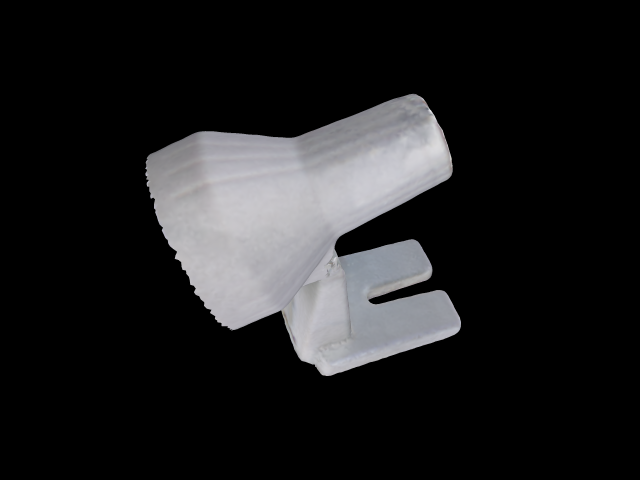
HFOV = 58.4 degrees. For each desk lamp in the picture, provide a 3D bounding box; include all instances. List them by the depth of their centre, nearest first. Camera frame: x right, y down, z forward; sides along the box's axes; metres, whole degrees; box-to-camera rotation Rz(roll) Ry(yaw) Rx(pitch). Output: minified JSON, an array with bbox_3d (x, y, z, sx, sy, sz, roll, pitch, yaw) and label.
[{"bbox_3d":[0.004,0.001,0.400,0.203,0.214,0.117,-15,54,-11],"label":"desk lamp"}]
